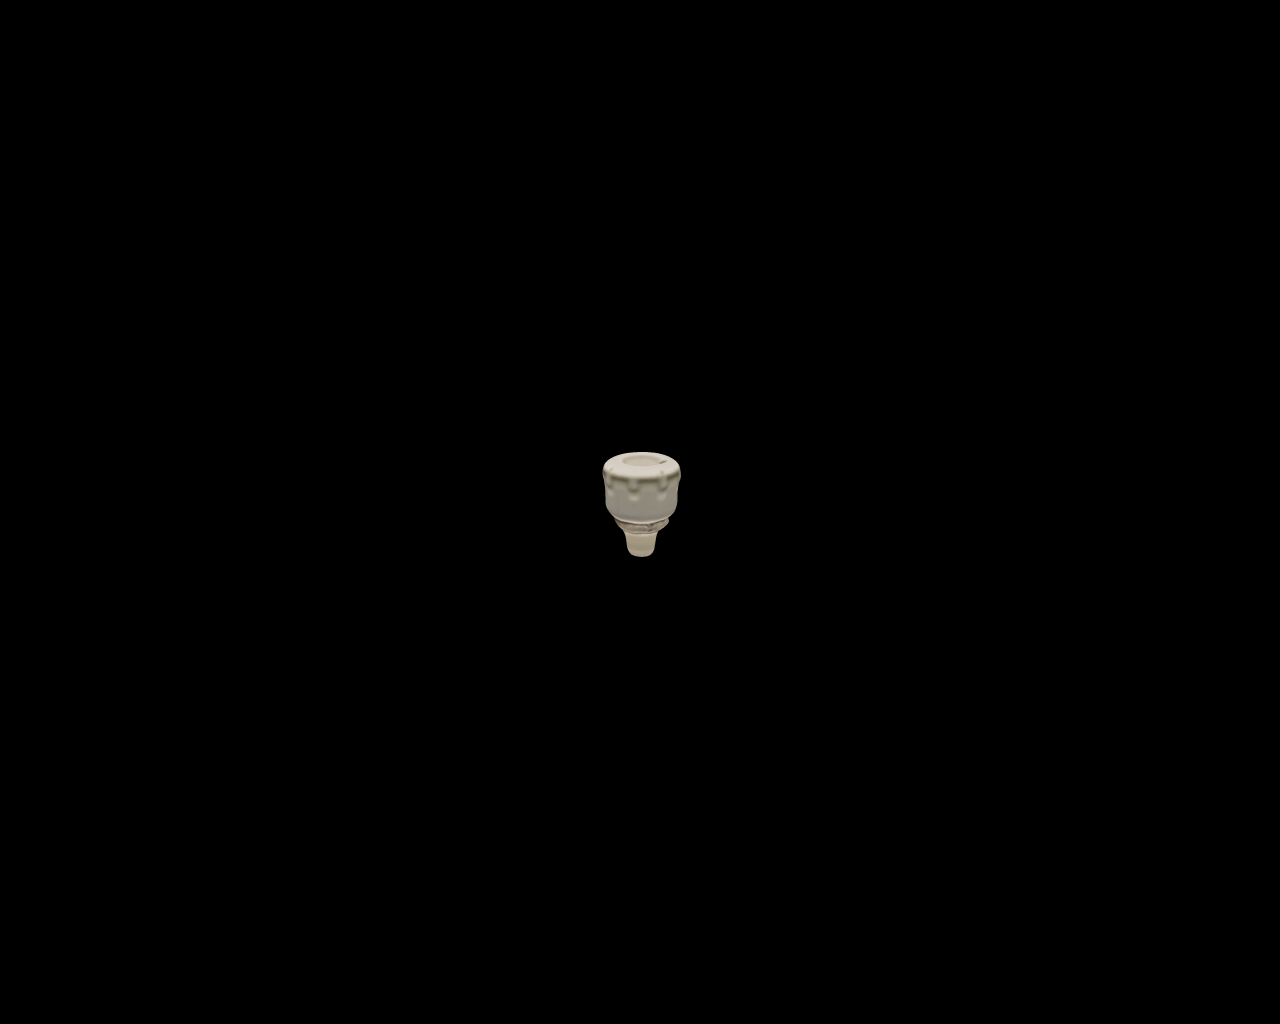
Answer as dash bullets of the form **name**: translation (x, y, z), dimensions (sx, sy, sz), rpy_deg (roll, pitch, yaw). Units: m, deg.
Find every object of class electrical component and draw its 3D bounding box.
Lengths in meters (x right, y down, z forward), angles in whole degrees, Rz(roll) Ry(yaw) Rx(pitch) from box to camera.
- **electrical component**: translation (0.001, -0.003, 0.650), dimensions (0.048, 0.062, 0.048), rpy_deg (0, 18, 0)
